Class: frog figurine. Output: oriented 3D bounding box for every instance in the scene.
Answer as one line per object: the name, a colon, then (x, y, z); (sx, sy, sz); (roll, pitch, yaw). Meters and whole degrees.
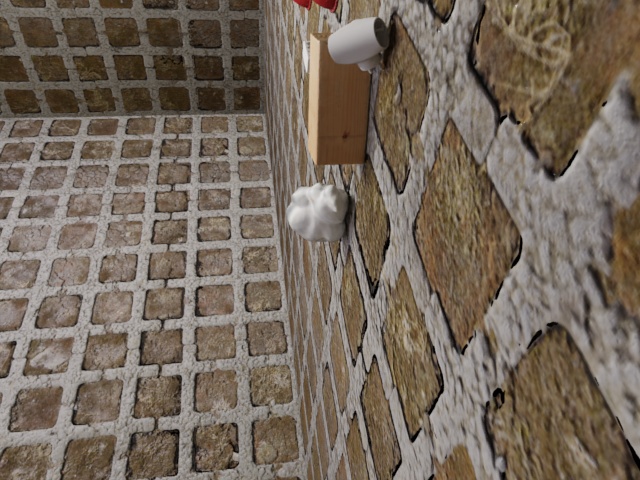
frog figurine: (0.003, -0.053, 1.061); (0.136, 0.123, 0.160); (55, 168, -14)
